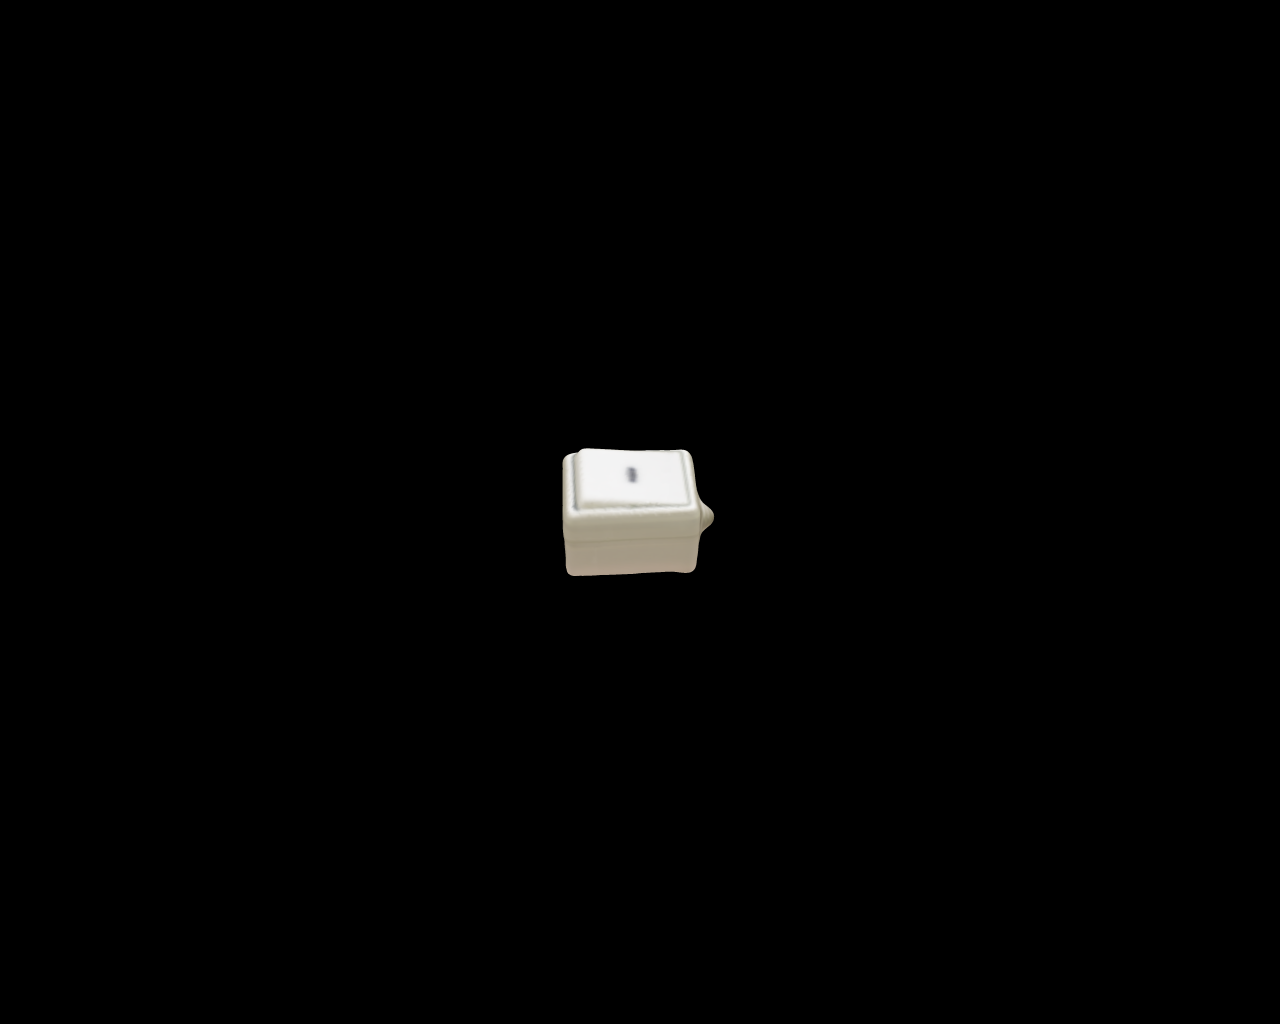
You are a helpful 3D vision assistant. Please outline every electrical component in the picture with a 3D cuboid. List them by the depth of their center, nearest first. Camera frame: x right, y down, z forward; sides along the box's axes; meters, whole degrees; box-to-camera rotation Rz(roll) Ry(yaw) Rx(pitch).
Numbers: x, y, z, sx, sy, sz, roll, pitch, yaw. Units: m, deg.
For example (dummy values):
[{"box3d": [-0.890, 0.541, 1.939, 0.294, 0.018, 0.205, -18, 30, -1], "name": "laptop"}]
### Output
[{"box3d": [0.001, -0.003, 0.650, 0.096, 0.061, 0.062, -2, 43, -2], "name": "electrical component"}]
